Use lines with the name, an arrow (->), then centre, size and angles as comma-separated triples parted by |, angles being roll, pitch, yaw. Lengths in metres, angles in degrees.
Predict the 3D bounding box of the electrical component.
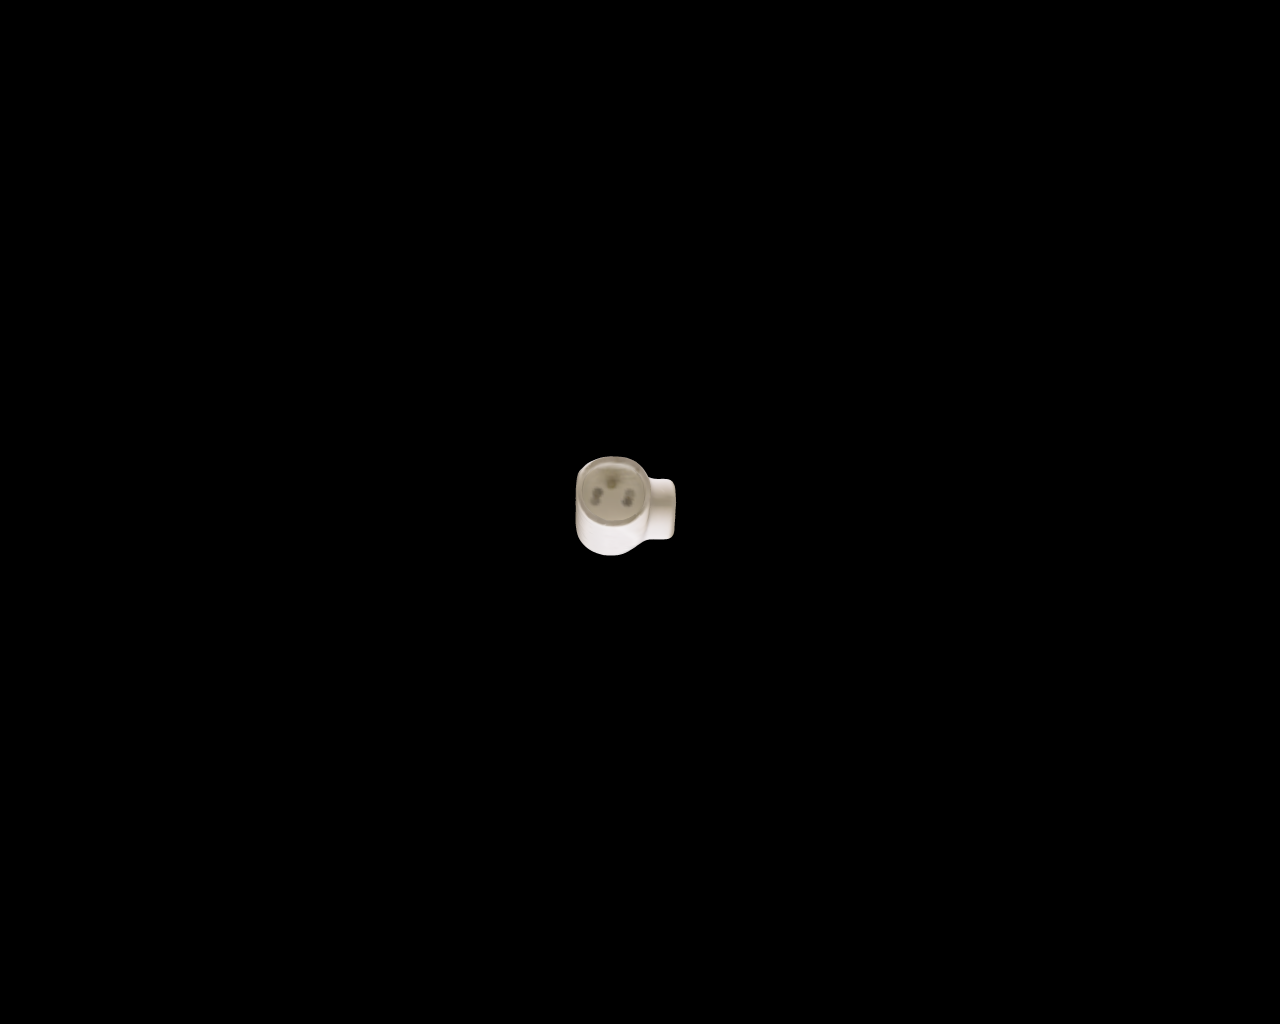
electrical component -> 0.001, -0.003, 0.650 | 0.079, 0.044, 0.077 | 1, -15, -4
